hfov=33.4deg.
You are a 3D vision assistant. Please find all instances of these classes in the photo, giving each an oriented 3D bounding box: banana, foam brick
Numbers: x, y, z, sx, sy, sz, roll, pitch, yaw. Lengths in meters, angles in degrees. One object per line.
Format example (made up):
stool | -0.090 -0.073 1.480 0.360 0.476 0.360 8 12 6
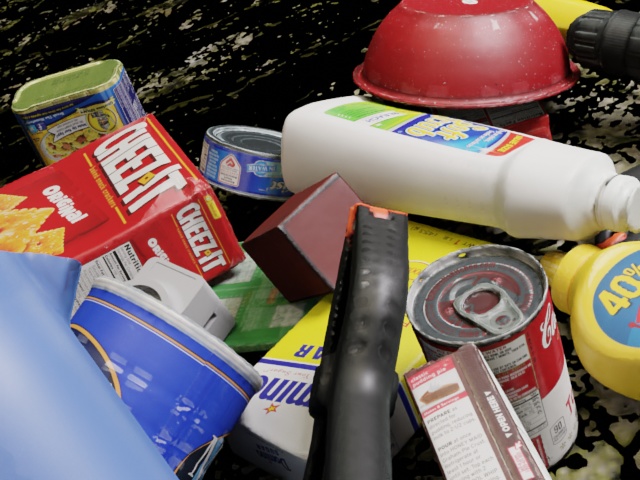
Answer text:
banana | 0.153 -0.165 0.853 0.198 0.037 0.069 -6 59 23
foam brick | -0.004 0.001 0.644 0.053 0.051 0.078 -43 8 -20

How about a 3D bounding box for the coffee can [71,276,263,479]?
coffee can | -0.108 0.104 0.535 0.103 0.102 0.140 17 68 41

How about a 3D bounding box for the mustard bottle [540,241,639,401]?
mustard bottle | 0.186 0.046 0.539 0.096 0.058 0.192 -36 37 -21

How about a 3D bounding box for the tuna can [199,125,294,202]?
tuna can | -0.044 -0.057 0.777 0.086 0.034 0.086 10 17 -3

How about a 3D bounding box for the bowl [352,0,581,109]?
bowl | 0.103 -0.142 0.753 0.162 0.055 0.162 -2 25 1

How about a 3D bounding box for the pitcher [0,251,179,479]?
pitcher | -0.109 0.139 0.410 0.149 0.243 0.144 -39 0 23

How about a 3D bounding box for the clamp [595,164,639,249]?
clamp | 0.229 -0.033 0.637 0.120 0.039 0.171 9 48 44

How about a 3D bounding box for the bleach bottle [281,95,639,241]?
bleach bottle | 0.091 -0.043 0.663 0.102 0.068 0.251 -14 21 -41

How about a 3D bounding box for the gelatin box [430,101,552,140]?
gelatin box | 0.121 -0.087 0.770 0.073 0.030 0.089 -16 35 5

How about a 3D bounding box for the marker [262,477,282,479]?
marker | -0.049 0.168 0.534 0.020 0.020 0.121 6 43 33

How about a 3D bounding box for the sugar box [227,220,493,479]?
sugar box | 0.031 0.064 0.606 0.093 0.048 0.176 16 48 44

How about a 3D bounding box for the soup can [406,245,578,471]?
soup can | 0.087 0.062 0.530 0.068 0.102 0.068 -14 36 10

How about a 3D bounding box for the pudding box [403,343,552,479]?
pudding box | 0.082 0.113 0.458 0.039 0.113 0.090 -26 35 3

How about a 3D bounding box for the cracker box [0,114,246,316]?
cracker box | -0.181 0.006 0.746 0.213 0.072 0.164 -29 32 -9

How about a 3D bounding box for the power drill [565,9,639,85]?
power drill | 0.284 -0.145 0.709 0.185 0.057 0.187 22 44 39

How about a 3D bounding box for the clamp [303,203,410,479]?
clamp | 0.016 0.070 0.470 0.036 0.165 0.210 13 65 -5

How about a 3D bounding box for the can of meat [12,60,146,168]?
can of meat | -0.197 -0.097 0.901 0.102 0.084 0.057 -15 36 9
